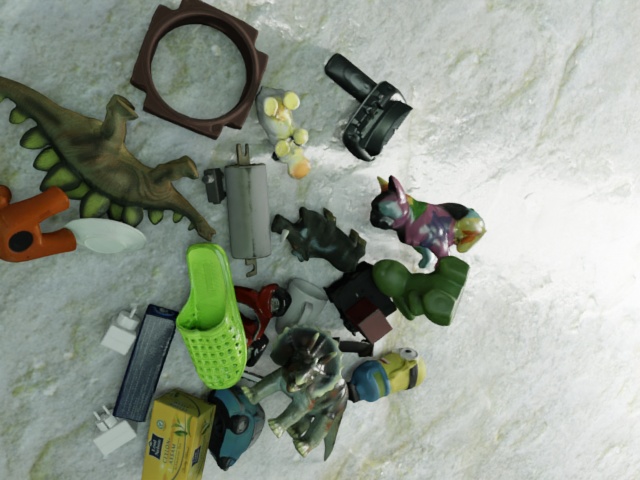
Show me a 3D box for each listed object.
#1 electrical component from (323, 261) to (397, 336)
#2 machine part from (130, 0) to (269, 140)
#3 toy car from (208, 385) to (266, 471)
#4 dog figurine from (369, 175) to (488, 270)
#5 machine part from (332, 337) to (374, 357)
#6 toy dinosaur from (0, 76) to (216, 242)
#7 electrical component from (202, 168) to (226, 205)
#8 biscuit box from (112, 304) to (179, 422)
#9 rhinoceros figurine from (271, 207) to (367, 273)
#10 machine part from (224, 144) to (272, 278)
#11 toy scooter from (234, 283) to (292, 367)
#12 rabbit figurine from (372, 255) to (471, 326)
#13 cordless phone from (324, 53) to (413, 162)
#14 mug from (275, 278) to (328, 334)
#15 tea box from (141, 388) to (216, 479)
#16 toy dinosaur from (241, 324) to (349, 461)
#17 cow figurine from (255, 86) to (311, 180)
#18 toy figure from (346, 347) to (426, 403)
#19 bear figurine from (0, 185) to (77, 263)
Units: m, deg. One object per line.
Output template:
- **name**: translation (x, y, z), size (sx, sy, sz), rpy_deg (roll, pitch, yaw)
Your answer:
- **electrical component**: translation (0.090, 0.110, 1.079), size (0.134, 0.058, 0.114), rpy_deg (-34, 108, -8)
- **machine part**: translation (-0.203, -0.288, 0.915), size (0.201, 0.087, 0.201), rpy_deg (21, 92, -19)
- **toy car**: translation (-0.156, 0.351, 1.027), size (0.103, 0.109, 0.161), rpy_deg (1, 108, -39)
- **dog figurine**: translation (0.203, -0.053, 1.060), size (0.191, 0.108, 0.219), rpy_deg (-38, 104, -6)
- **machine part**: translation (0.043, 0.213, 1.079), size (0.139, 0.084, 0.039), rpy_deg (9, 66, -26)
- **toy dinosaur**: translation (-0.368, -0.142, 0.884), size (0.471, 0.105, 0.198), rpy_deg (42, 90, -12)
- **electrical component**: translation (-0.186, -0.094, 0.948), size (0.021, 0.094, 0.063), rpy_deg (-6, 99, 6)
- **biscuit box**: translation (-0.316, 0.222, 0.979), size (0.063, 0.059, 0.202), rpy_deg (19, 94, -16)
- **rhinoceros figurine**: translation (-0.002, -0.003, 1.031), size (0.190, 0.073, 0.112), rpy_deg (28, 101, -20)
- **machine part**: translation (-0.130, -0.053, 0.979), size (0.079, 0.079, 0.243), rpy_deg (-7, 100, -15)
- **toy scooter**: translation (-0.144, 0.142, 1.001), size (0.135, 0.075, 0.183), rpy_deg (30, 110, 3)
- **rabbit figurine**: translation (0.183, 0.084, 1.016), size (0.170, 0.159, 0.121), rpy_deg (22, 71, 18)
- **cordless phone**: translation (0.067, -0.252, 1.012), size (0.184, 0.089, 0.146), rpy_deg (37, 88, -7)
- **mug**: translation (-0.040, 0.143, 1.026), size (0.081, 0.110, 0.107), rpy_deg (23, 104, -19)
- **tea box**: translation (-0.261, 0.375, 0.990), size (0.098, 0.068, 0.169), rpy_deg (14, 100, 18)
- **toy dinosaur**: translation (-0.008, 0.291, 1.013), size (0.192, 0.131, 0.404), rpy_deg (-40, 142, -7)
- **cow figurine**: translation (-0.070, -0.193, 0.974), size (0.068, 0.098, 0.167), rpy_deg (-26, 124, -16)
- **toy figure**: translation (0.133, 0.282, 1.108), size (0.180, 0.082, 0.089), rpy_deg (-22, 124, -19)
- **bear figurine**: translation (-0.493, -0.046, 0.839), size (0.132, 0.196, 0.120), rpy_deg (-29, 138, -40)
